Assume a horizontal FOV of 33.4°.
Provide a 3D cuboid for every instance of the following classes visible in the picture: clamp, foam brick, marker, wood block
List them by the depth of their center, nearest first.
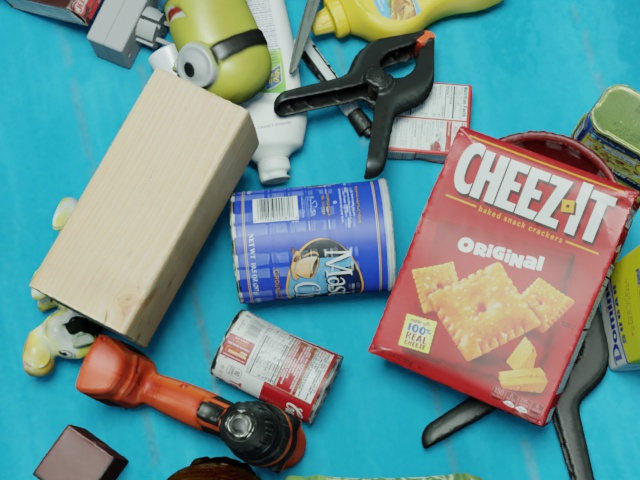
[{"bbox_3d":[-0.141,-0.025,0.890,0.091,0.090,0.206,26,80,8],"label":"wood block"},{"bbox_3d":[-0.208,0.199,0.934,0.053,0.078,0.051,34,79,6],"label":"foam brick"},{"bbox_3d":[0.192,0.128,0.965,0.164,0.036,0.210,17,76,6],"label":"clamp"},{"bbox_3d":[0.041,-0.141,0.989,0.120,0.039,0.171,32,60,8],"label":"clamp"},{"bbox_3d":[0.014,-0.149,1.038,0.020,0.020,0.121,-34,79,-7],"label":"marker"}]

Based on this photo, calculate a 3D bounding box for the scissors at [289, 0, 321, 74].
[{"bbox_3d":[0.017,-0.251,1.011,0.096,0.016,0.201,-9,64,21],"label":"scissors"}]

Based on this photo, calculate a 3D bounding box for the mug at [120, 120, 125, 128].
[{"bbox_3d":[-0.135,-0.063,0.989,0.093,0.081,0.117,-7,77,-1],"label":"mug"}]

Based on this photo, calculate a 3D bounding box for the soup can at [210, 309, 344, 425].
[{"bbox_3d":[-0.039,0.113,0.956,0.102,0.068,0.068,25,79,6],"label":"soup can"}]

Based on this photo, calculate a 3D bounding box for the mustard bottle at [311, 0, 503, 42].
[{"bbox_3d":[0.079,-0.243,1.038,0.191,0.058,0.096,-23,74,-4],"label":"mustard bottle"}]

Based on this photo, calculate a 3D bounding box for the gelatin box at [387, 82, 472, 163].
[{"bbox_3d":[0.100,-0.113,1.024,0.089,0.030,0.073,5,76,2],"label":"gelatin box"}]

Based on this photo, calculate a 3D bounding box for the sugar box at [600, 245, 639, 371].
[{"bbox_3d":[0.281,0.057,0.909,0.048,0.176,0.093,-3,77,-3],"label":"sugar box"}]

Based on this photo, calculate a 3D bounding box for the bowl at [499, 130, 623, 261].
[{"bbox_3d":[0.197,-0.016,0.975,0.162,0.055,0.162,-1,86,18],"label":"bowl"}]

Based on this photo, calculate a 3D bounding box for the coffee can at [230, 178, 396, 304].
[{"bbox_3d":[-0.006,0.001,0.962,0.140,0.103,0.103,-5,77,0],"label":"coffee can"}]

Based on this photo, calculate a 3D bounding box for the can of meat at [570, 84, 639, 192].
[{"bbox_3d":[0.290,-0.092,0.989,0.102,0.084,0.057,32,80,7],"label":"can of meat"}]

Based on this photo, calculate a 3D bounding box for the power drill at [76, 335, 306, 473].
[{"bbox_3d":[-0.108,0.141,0.902,0.188,0.184,0.057,21,77,15],"label":"power drill"}]

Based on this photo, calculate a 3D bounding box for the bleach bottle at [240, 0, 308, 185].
[{"bbox_3d":[-0.074,-0.175,1.024,0.102,0.068,0.251,-12,80,0],"label":"bleach bottle"}]

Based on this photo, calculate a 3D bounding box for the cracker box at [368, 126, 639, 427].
[{"bbox_3d":[0.158,0.031,0.917,0.164,0.072,0.214,23,94,18],"label":"cracker box"}]

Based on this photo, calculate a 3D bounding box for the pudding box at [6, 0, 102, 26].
[{"bbox_3d":[-0.253,-0.262,1.036,0.114,0.039,0.090,17,76,32],"label":"pudding box"}]
